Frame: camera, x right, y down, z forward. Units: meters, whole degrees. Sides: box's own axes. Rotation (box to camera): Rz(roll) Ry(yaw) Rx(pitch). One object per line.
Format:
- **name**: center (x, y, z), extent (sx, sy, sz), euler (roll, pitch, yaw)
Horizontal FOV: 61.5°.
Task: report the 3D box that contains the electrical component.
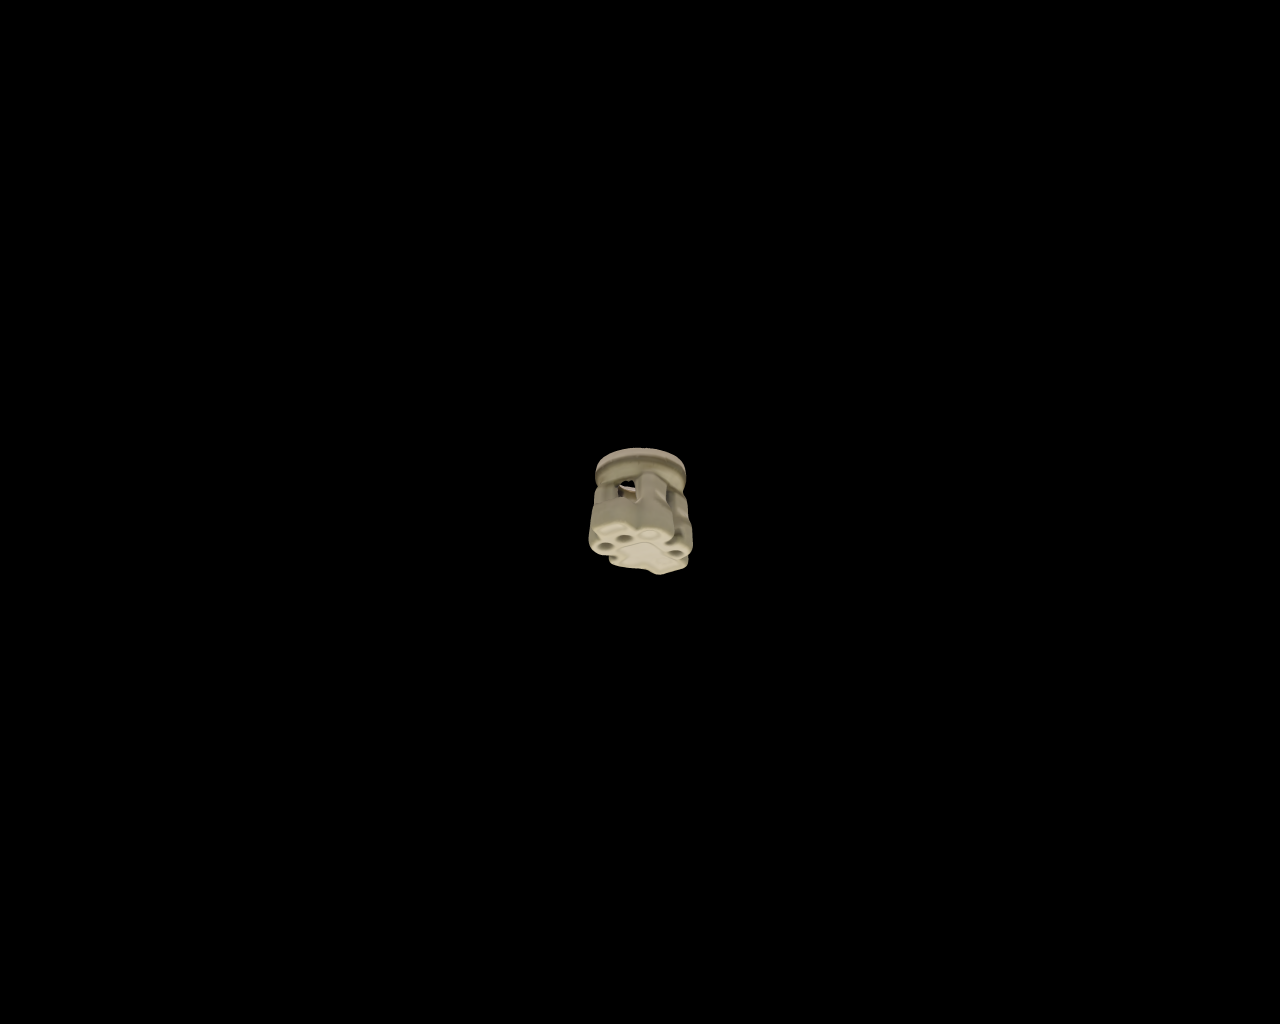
- **electrical component**: center (0.001, -0.003, 0.650), extent (0.058, 0.057, 0.078), euler (-16, -31, 28)
